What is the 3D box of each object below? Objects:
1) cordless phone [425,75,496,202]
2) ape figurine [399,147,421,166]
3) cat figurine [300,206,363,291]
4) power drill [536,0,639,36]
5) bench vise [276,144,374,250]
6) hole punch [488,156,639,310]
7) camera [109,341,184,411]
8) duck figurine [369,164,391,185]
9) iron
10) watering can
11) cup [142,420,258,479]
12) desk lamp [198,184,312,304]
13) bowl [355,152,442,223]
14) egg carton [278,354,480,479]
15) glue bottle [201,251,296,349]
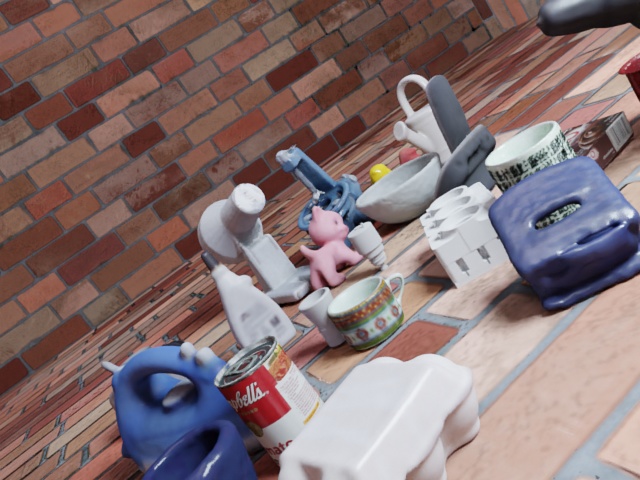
[{"bbox_3d":[0.196,-0.151,0.880,0.094,0.185,0.148,-23,16,44],"label":"cordless phone"},{"bbox_3d":[0.182,-0.135,1.091,0.076,0.092,0.078,-24,15,41],"label":"ape figurine"},{"bbox_3d":[0.009,0.003,0.945,0.067,0.118,0.128,-24,15,41],"label":"cat figurine"},{"bbox_3d":[0.357,-0.199,0.560,0.229,0.208,0.075,-33,12,8],"label":"power drill"},{"bbox_3d":[0.001,-0.089,1.087,0.121,0.220,0.207,-31,12,17],"label":"bench vise"},{"bbox_3d":[0.212,-0.010,0.490,0.108,0.091,0.101,-31,12,17],"label":"hole punch"},{"bbox_3d":[-0.235,0.199,0.869,0.143,0.101,0.137,-29,13,26],"label":"camera"},{"bbox_3d":[0.131,-0.111,1.153,0.077,0.086,0.105,-29,12,24],"label":"duck figurine"},{"bbox_3d":[-0.148,0.170,0.639,0.257,0.141,0.119,-25,15,39],"label":"iron"},{"bbox_3d":[0.226,-0.256,1.208,0.100,0.194,0.173,-25,15,38],"label":"watering can"},{"bbox_3d":[-0.074,0.200,0.421,0.092,0.095,0.117,-38,12,-18],"label":"cup"},{"bbox_3d":[-0.109,0.005,1.027,0.118,0.214,0.202,-42,14,-32],"label":"desk lamp"},{"bbox_3d":[0.149,-0.078,0.992,0.167,0.075,0.167,-33,11,8],"label":"bowl"},{"bbox_3d":[0.042,0.143,0.398,0.150,0.069,0.107,-43,14,-36],"label":"egg carton"},{"bbox_3d":[-0.110,0.086,0.800,0.078,0.173,0.037,-38,12,-18],"label":"glue bottle"}]
